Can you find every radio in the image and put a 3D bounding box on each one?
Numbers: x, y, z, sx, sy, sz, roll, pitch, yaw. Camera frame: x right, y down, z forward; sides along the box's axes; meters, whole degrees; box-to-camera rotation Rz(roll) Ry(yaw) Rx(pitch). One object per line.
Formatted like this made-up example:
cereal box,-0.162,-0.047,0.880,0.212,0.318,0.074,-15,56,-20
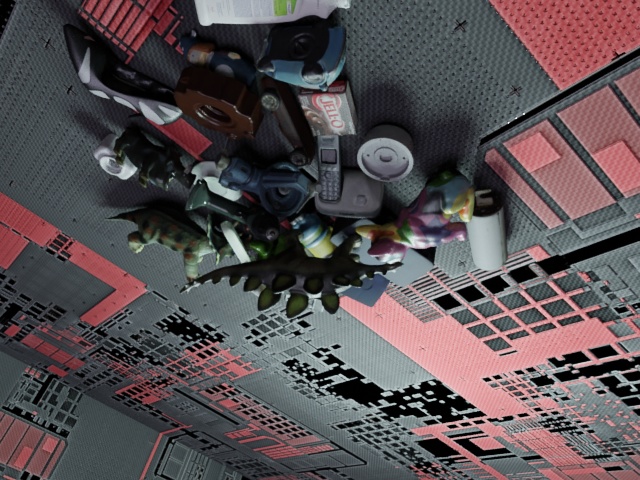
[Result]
radio,0.151,0.008,1.243,0.229,0.073,0.131,32,138,-19

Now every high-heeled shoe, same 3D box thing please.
high-heeled shoe,-0.375,-0.322,1.052,0.145,0.086,0.248,-8,139,23

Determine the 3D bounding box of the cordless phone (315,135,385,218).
cordless phone,0.061,-0.139,1.109,0.147,0.089,0.184,5,123,15

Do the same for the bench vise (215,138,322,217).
bench vise,-0.098,-0.125,1.120,0.241,0.129,0.223,10,155,47

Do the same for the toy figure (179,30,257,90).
toy figure,-0.192,-0.330,0.992,0.154,0.058,0.064,25,108,-6

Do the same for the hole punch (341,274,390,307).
hole punch,0.114,0.095,1.347,0.142,0.092,0.115,28,136,-7

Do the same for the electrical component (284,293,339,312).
electrical component,-0.015,0.120,1.399,0.134,0.115,0.058,18,142,3

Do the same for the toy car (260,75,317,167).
toy car,-0.060,-0.230,1.032,0.053,0.089,0.201,-5,136,23

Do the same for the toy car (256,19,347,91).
toy car,-0.022,-0.305,0.926,0.162,0.109,0.102,6,164,25

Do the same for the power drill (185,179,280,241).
power drill,-0.186,-0.064,1.187,0.207,0.232,0.086,18,97,-9

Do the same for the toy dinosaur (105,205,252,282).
toy dinosaur,-0.376,-0.023,1.374,0.405,0.131,0.192,23,128,1

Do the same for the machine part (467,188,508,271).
machine part,0.353,-0.016,1.136,0.079,0.079,0.242,-3,137,23

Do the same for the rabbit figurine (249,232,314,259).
rabbit figurine,-0.108,0.041,1.347,0.170,0.121,0.159,-9,132,49

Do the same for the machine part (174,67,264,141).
machine part,-0.192,-0.256,1.025,0.179,0.056,0.179,19,166,5

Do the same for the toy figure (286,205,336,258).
toy figure,-0.006,-0.002,1.274,0.082,0.089,0.180,-15,133,42

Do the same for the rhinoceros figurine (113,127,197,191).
rhinoceros figurine,-0.369,-0.174,1.203,0.190,0.112,0.073,36,156,-3

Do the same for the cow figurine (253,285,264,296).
cow figurine,-0.151,0.112,1.377,0.098,0.068,0.167,41,172,-3

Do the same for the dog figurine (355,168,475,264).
dog figurine,0.184,-0.039,1.072,0.219,0.109,0.191,-15,137,-12

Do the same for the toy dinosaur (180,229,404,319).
toy dinosaur,-0.057,0.071,1.157,0.472,0.199,0.104,-3,126,9
